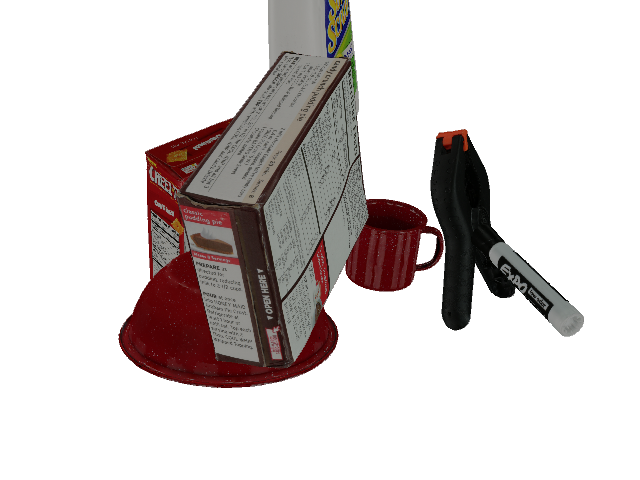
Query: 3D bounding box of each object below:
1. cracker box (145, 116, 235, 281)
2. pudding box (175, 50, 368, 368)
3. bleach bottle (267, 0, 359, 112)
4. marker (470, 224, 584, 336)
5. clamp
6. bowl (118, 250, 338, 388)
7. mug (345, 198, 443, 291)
[{"bbox_3d":[-0.093,-0.015,1.081,0.163,0.214,0.072,-27,47,-34],"label":"cracker box"},{"bbox_3d":[-0.015,-0.015,0.458,0.039,0.090,0.113,6,40,19],"label":"pudding box"},{"bbox_3d":[-0.012,-0.213,0.919,0.068,0.251,0.102,8,34,21],"label":"bleach bottle"},{"bbox_3d":[0.139,0.024,0.737,0.020,0.020,0.121,0,31,-27],"label":"marker"},{"bbox_3d":[0.125,-0.008,0.935,0.039,0.171,0.120,-10,15,29],"label":"clamp"},{"bbox_3d":[-0.066,0.045,0.779,0.162,0.055,0.162,2,21,-1],"label":"bowl"},{"bbox_3d":[0.085,0.007,1.239,0.117,0.081,0.093,3,25,-7],"label":"mug"}]
